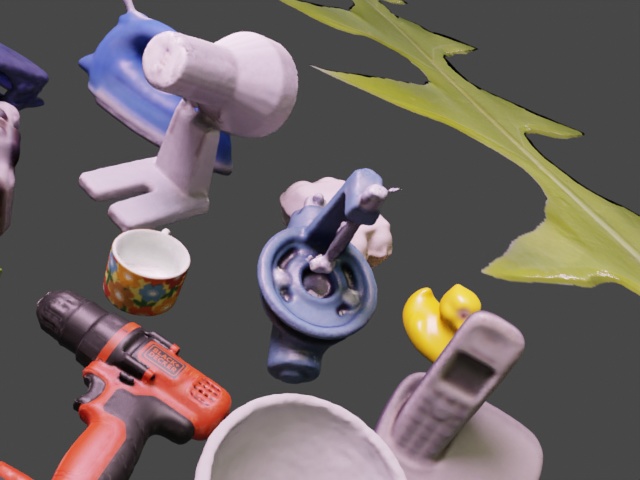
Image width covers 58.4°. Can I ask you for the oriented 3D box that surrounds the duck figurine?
[{"bbox_3d":[0.150,0.089,0.669,0.078,0.086,0.104,-2,43,-36],"label":"duck figurine"}]

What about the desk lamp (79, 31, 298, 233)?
[{"bbox_3d":[-0.140,-0.133,0.648,0.117,0.213,0.204,40,36,19],"label":"desk lamp"}]

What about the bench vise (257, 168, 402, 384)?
[{"bbox_3d":[-0.005,0.001,0.559,0.122,0.219,0.207,6,40,-28],"label":"bench vise"}]

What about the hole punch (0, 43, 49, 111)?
[{"bbox_3d":[-0.395,-0.213,0.689,0.108,0.091,0.101,32,34,7],"label":"hole punch"}]

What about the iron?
[{"bbox_3d":[-0.198,-0.214,0.779,0.258,0.141,0.119,36,35,12],"label":"iron"}]

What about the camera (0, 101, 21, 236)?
[{"bbox_3d":[-0.360,-0.085,0.536,0.137,0.100,0.143,4,40,-30],"label":"camera"}]

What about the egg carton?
[{"bbox_3d":[0.019,-0.019,0.736,0.107,0.069,0.150,-15,52,-45],"label":"egg carton"}]

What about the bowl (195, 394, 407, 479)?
[{"bbox_3d":[-0.017,0.202,0.416,0.168,0.074,0.167,18,35,-13],"label":"bowl"}]

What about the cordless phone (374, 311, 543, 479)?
[{"bbox_3d":[0.137,0.154,0.485,0.147,0.185,0.094,27,34,0],"label":"cordless phone"}]
